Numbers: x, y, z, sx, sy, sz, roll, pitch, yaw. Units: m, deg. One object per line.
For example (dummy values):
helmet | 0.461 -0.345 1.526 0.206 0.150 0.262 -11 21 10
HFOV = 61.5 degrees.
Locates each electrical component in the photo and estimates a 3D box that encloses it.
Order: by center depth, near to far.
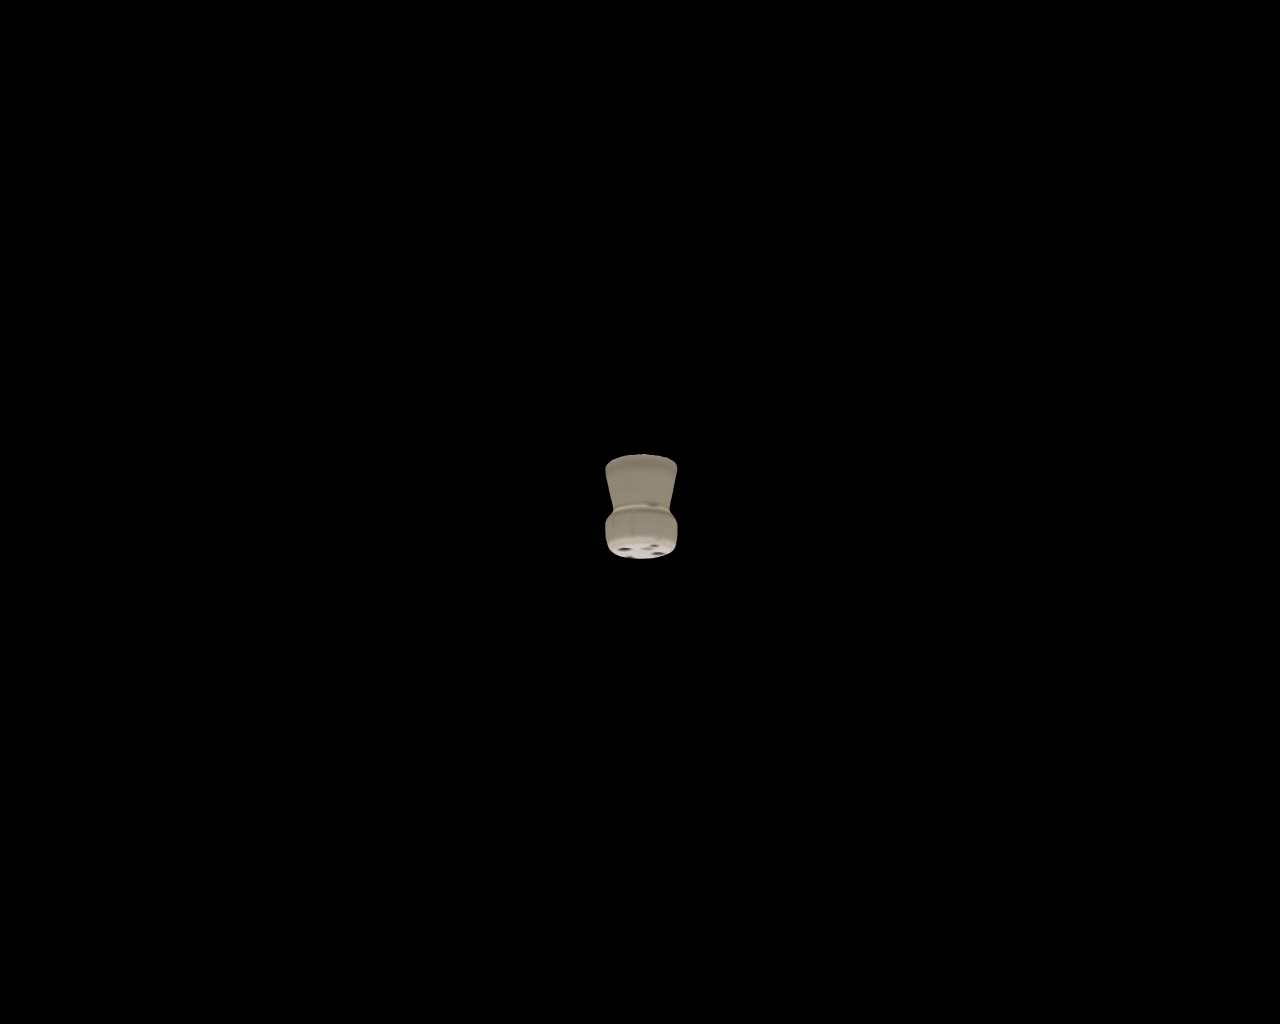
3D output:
electrical component | 0.001 -0.003 0.650 0.045 0.055 0.045 0 -16 0
